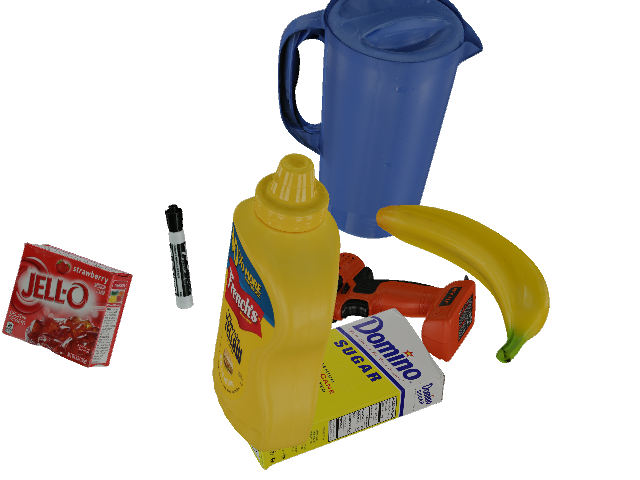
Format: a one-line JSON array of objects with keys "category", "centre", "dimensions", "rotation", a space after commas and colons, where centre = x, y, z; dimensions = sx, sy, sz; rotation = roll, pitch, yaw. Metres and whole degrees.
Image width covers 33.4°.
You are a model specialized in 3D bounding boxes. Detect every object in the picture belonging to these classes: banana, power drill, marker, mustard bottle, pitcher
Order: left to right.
[{"category": "marker", "centre": [-0.156, 0.018, 1.179], "dimensions": [0.020, 0.121, 0.020], "rotation": [-3, 23, 1]}, {"category": "mustard bottle", "centre": [-0.025, 0.031, 0.631], "dimensions": [0.058, 0.192, 0.096], "rotation": [-7, 43, -20]}, {"category": "pitcher", "centre": [0.049, -0.122, 1.056], "dimensions": [0.144, 0.243, 0.149], "rotation": [-32, 56, -33]}, {"category": "power drill", "centre": [0.057, 0.074, 1.120], "dimensions": [0.188, 0.057, 0.184], "rotation": [11, 29, 23]}, {"category": "banana", "centre": [0.113, 0.016, 0.792], "dimensions": [0.069, 0.037, 0.198], "rotation": [-11, 33, -21]}]

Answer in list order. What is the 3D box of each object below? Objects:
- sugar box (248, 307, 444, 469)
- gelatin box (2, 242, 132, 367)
[{"category": "sugar box", "centre": [0.011, 0.126, 0.938], "dimensions": [0.176, 0.048, 0.093], "rotation": [-20, 48, -16]}, {"category": "gelatin box", "centre": [-0.193, 0.048, 0.807], "dimensions": [0.089, 0.073, 0.030], "rotation": [17, 4, 25]}]
